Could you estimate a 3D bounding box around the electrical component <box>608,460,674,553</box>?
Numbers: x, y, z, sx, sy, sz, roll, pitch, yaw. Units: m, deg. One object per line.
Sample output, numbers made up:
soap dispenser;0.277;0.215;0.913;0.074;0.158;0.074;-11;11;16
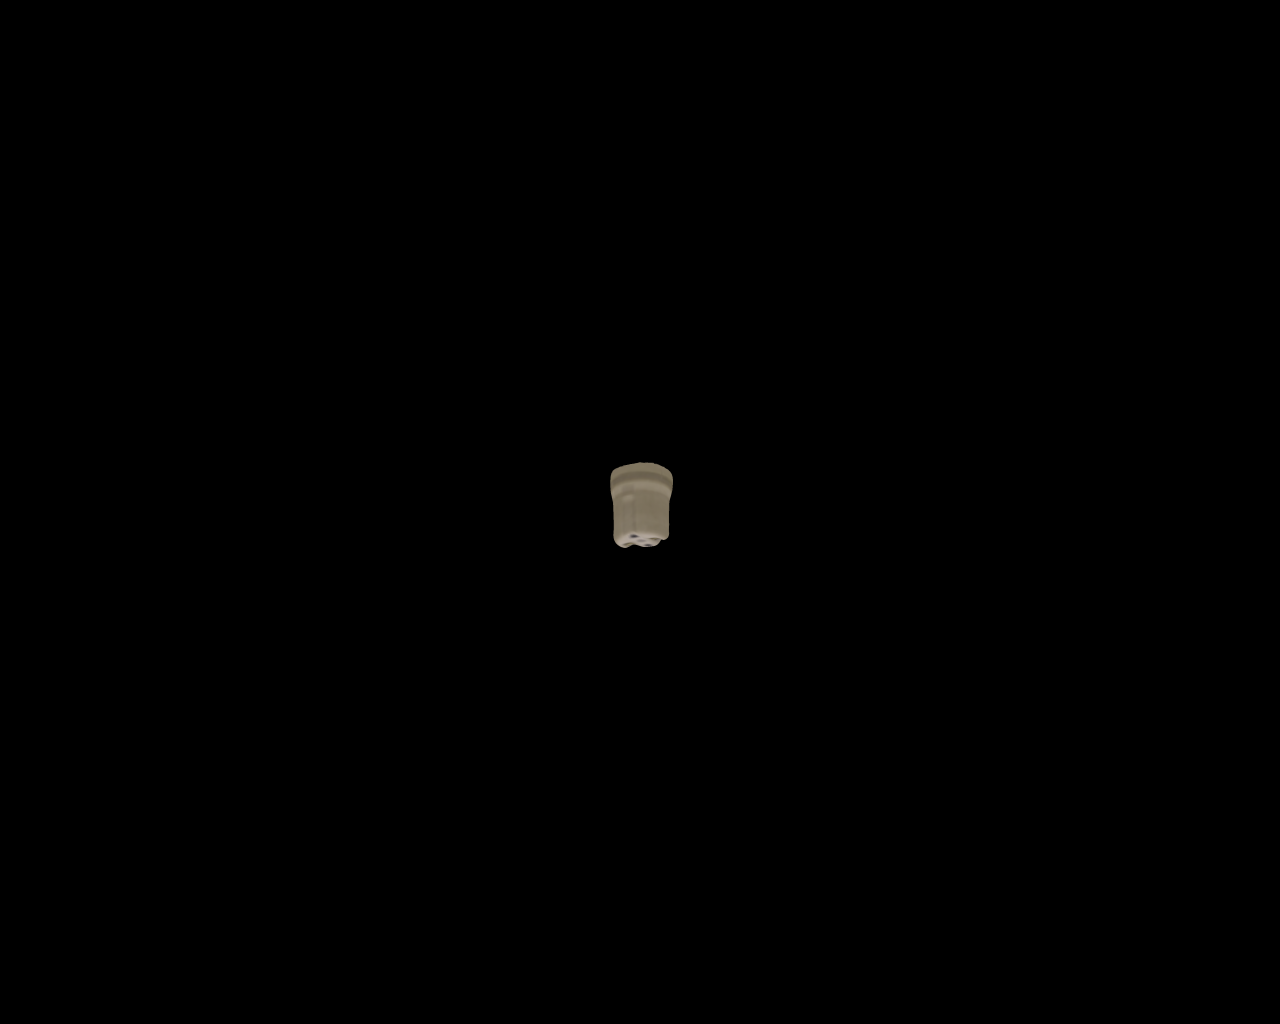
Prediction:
electrical component;0.001;-0.003;0.650;0.040;0.046;0.040;0;-25;0
